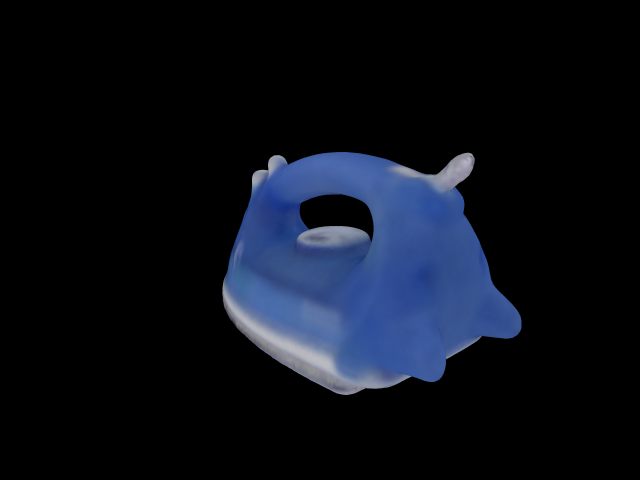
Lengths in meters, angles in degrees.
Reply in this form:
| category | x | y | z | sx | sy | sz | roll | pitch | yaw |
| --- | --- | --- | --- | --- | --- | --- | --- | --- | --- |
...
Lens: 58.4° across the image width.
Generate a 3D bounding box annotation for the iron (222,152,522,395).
| category | x | y | z | sx | sy | sz | roll | pitch | yaw |
| --- | --- | --- | --- | --- | --- | --- | --- | --- | --- |
| iron | 0.004 | 0.001 | 0.400 | 0.119 | 0.141 | 0.257 | -14 | 20 | -41 |
